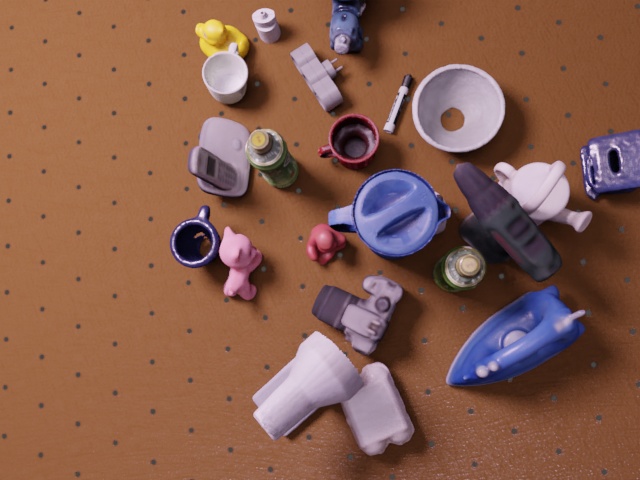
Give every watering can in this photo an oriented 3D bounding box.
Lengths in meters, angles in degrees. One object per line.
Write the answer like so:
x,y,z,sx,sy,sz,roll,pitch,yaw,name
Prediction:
0.379,-0.079,0.979,0.172,0.194,0.101,15,85,7,watering can

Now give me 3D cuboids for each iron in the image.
0.333,0.184,0.980,0.258,0.141,0.118,-34,82,1,iron

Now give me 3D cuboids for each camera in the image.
0.063,0.120,1.032,0.136,0.101,0.143,25,86,8,camera

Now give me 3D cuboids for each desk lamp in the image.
-0.027,0.255,0.968,0.203,0.213,0.118,-43,81,-1,desk lamp

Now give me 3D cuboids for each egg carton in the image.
0.096,0.302,1.024,0.107,0.069,0.150,-25,82,2,egg carton

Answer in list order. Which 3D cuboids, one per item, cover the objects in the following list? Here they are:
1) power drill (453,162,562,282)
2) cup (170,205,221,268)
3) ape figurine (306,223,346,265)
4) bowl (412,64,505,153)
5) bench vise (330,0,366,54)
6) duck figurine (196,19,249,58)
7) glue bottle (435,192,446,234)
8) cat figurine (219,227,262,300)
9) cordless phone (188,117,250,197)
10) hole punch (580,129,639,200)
0.299,-0.024,0.973,0.075,0.208,0.229,-44,82,-1,power drill
-0.220,-0.003,1.074,0.091,0.095,0.118,13,85,7,cup
0.010,0.004,1.055,0.077,0.092,0.076,-8,83,4,ape figurine
0.254,-0.236,1.069,0.167,0.075,0.167,-1,83,5,bowl
0.057,-0.456,1.038,0.121,0.220,0.207,-14,82,4,bench vise
-0.194,-0.397,1.122,0.104,0.086,0.077,16,85,7,duck figurine
0.200,-0.056,1.003,0.037,0.173,0.078,-20,82,3,glue bottle
-0.152,0.044,1.051,0.067,0.118,0.128,6,84,6,cat figurine
-0.189,-0.161,1.044,0.094,0.185,0.148,0,83,6,cordless phone
0.528,-0.134,1.025,0.101,0.091,0.109,-6,83,5,hole punch
